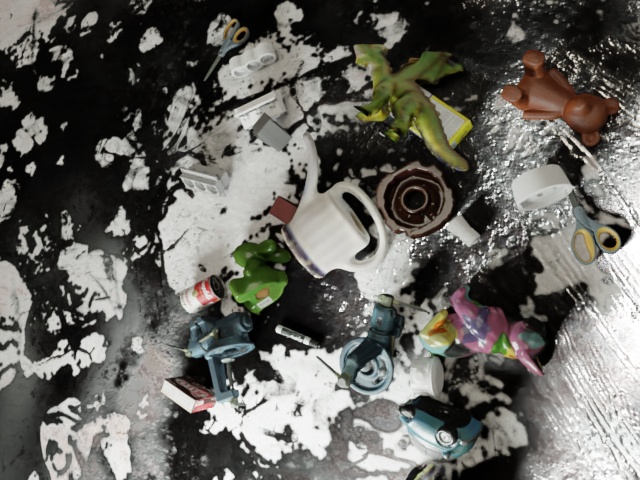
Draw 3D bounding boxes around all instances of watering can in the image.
[{"bbox_3d":[0.004,-0.060,1.199,0.223,0.104,0.349,-38,84,11],"label":"watering can"}]

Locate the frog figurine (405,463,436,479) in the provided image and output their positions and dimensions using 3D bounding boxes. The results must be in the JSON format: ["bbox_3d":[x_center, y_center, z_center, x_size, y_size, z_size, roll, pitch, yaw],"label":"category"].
[{"bbox_3d":[0.230,0.519,0.980,0.161,0.124,0.134,46,133,16],"label":"frog figurine"}]

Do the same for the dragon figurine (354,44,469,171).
[{"bbox_3d":[0.217,-0.327,1.140,0.415,0.120,0.243,37,86,28],"label":"dragon figurine"}]
